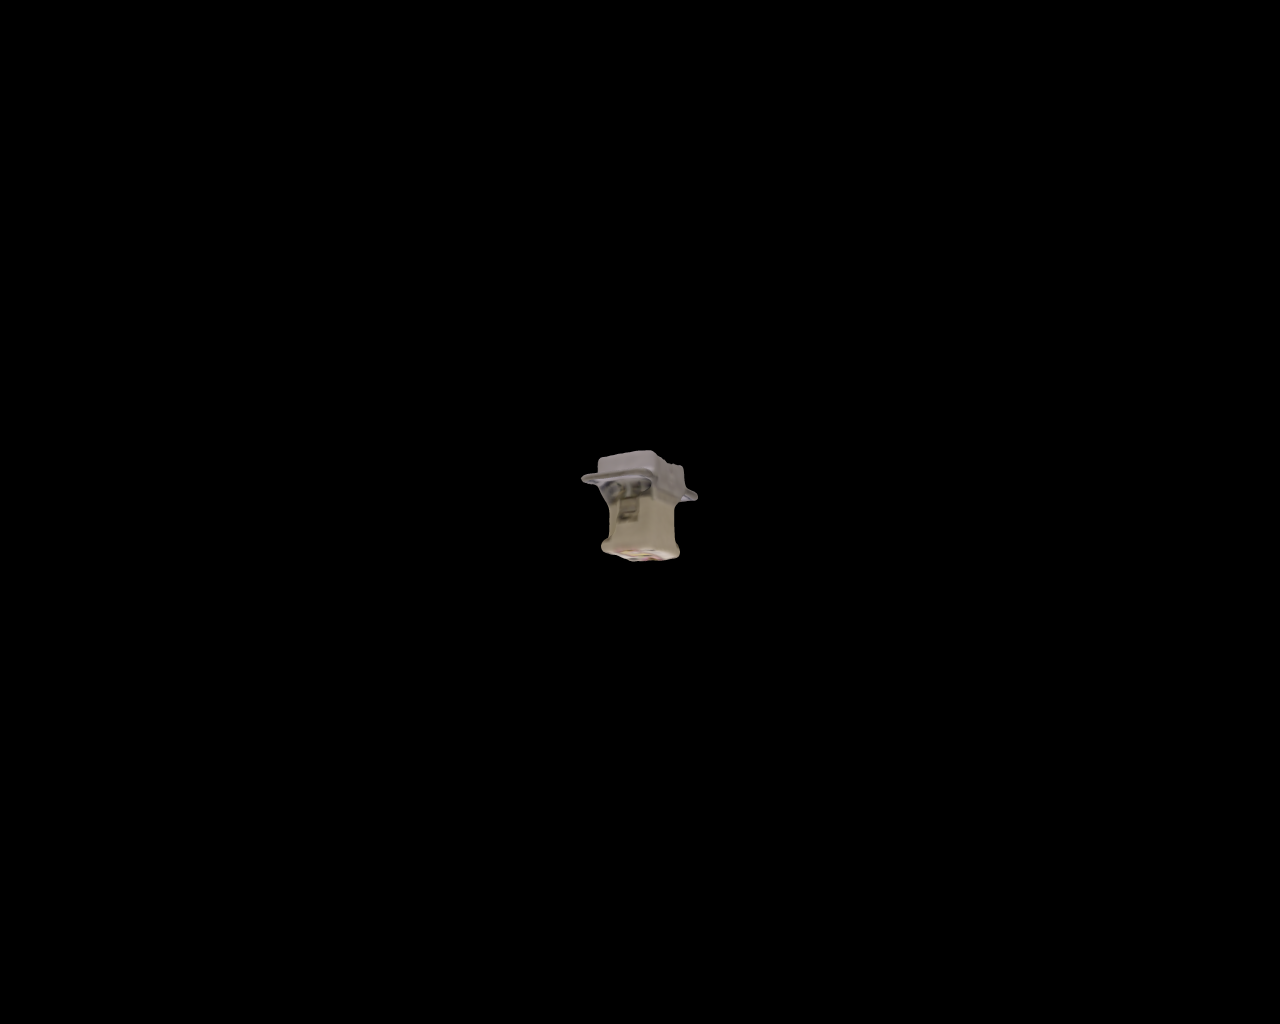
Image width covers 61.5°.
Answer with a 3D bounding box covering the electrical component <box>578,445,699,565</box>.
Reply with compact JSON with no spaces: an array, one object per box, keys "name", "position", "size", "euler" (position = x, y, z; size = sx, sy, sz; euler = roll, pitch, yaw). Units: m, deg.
[{"name":"electrical component","position":[0.001,-0.003,0.650],"size":[0.042,0.064,0.081],"euler":[-6,-13,27]}]
